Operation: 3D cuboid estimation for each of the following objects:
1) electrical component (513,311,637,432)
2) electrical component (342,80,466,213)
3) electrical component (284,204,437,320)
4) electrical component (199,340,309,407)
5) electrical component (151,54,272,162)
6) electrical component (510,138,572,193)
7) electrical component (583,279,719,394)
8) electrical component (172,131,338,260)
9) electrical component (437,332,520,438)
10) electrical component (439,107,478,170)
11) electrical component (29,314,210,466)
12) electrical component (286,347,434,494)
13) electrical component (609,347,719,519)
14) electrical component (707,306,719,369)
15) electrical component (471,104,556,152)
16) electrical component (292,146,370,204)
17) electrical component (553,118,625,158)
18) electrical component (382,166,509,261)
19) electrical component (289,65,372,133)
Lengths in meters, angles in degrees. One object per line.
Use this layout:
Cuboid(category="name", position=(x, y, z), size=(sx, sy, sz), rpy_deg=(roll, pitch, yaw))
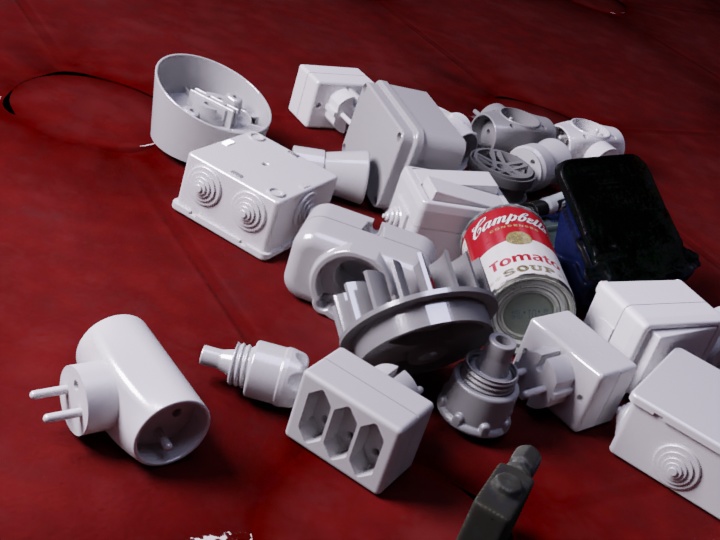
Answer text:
Cuboid(category="electrical component", position=(0.125, 0.068, 0.696), size=(0.077, 0.047, 0.066), rpy_deg=(-9, 38, -39))
Cuboid(category="electrical component", position=(0.034, -0.103, 0.909), size=(0.057, 0.078, 0.113), rpy_deg=(7, 30, -24))
Cuboid(category="electrical component", position=(0.000, 0.000, 0.736), size=(0.095, 0.053, 0.059), rpy_deg=(19, 29, 3))
Cuboid(category="electrical component", position=(-0.062, 0.057, 0.624), size=(0.061, 0.035, 0.035), rpy_deg=(15, 29, 0))
Cuboid(category="electrical component", position=(-0.122, -0.126, 0.875), size=(0.099, 0.064, 0.099), rpy_deg=(13, 29, -8))
Cuboid(category="electrical component", position=(0.167, -0.098, 1.008), size=(0.045, 0.045, 0.055), rpy_deg=(35, 34, 28))
Cuboid(category="electrical component", position=(0.211, 0.048, 0.762), size=(0.096, 0.061, 0.061), rpy_deg=(-1, 34, -30))
Cuboid(category="electrical component", position=(-0.076, -0.059, 0.801), size=(0.100, 0.048, 0.100), rpy_deg=(30, 30, 19))
Cuboid(category="electrical component", position=(0.077, 0.067, 0.653), size=(0.048, 0.062, 0.048), rpy_deg=(14, 29, -8))
Cuboid(category="electrical component", position=(0.079, -0.128, 1.014), size=(0.077, 0.043, 0.079), rpy_deg=(37, 33, 31))
Cuboid(category="electrical component", position=(-0.131, 0.065, 0.562), size=(0.079, 0.043, 0.077), rpy_deg=(-8, 38, -37))
Cuboid(category="electrical component", position=(0.009, 0.077, 0.614), size=(0.066, 0.047, 0.077), rpy_deg=(30, 31, 21))
Cuboid(category="electrical component", position=(0.217, 0.103, 0.684), size=(0.100, 0.048, 0.100), rpy_deg=(31, 32, 23))
Cuboid(category="electrical component", position=(0.316, 0.056, 0.817), size=(0.138, 0.052, 0.073), rpy_deg=(11, 30, -12))
Cuboid(category="electrical component", position=(0.142, -0.140, 1.068), size=(0.077, 0.044, 0.079), rpy_deg=(-2, 35, -32))
Cuboid(category="electrical component", position=(-0.028, -0.080, 0.873), size=(0.065, 0.044, 0.044), rpy_deg=(8, 30, -8))
Cuboid(category="electrical component", position=(0.234, -0.114, 1.074), size=(0.077, 0.044, 0.079), rpy_deg=(-3, 35, -33))
Cuboid(category="electrical component", position=(0.065, -0.044, 0.841), size=(0.096, 0.061, 0.061), rpy_deg=(7, 31, -19))
Cuboid(category="electrical component", position=(-0.017, -0.151, 0.995), size=(0.066, 0.047, 0.076), rpy_deg=(-3, 35, -33))
